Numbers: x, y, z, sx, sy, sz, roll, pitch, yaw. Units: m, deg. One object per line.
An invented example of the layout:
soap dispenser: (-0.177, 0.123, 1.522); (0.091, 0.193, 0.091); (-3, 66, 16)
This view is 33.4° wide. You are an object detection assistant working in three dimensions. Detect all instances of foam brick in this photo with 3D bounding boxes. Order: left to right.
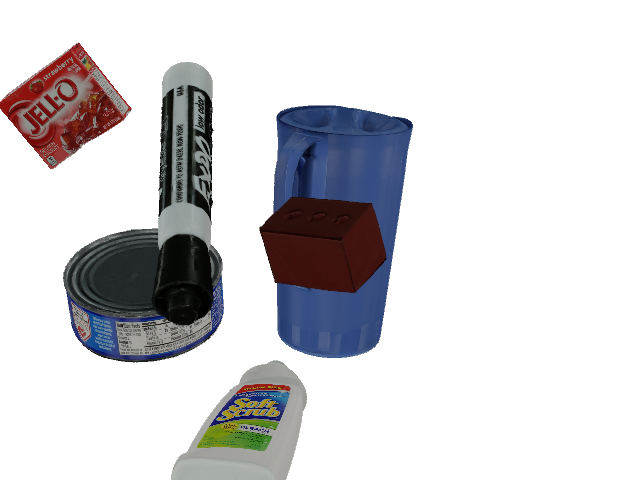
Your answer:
foam brick: (0.002, 0.003, 0.828); (0.078, 0.051, 0.052); (6, 34, 32)

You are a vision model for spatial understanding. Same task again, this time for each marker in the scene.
marker: (-0.046, -0.019, 0.363); (0.020, 0.020, 0.121); (0, 44, -6)

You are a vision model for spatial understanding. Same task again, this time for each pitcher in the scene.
pitcher: (0.010, -0.008, 1.065); (0.149, 0.243, 0.145); (-1, 19, -15)

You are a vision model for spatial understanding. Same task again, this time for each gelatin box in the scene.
gelatin box: (-0.221, -0.115, 0.919); (0.089, 0.073, 0.030); (-30, 20, 19)

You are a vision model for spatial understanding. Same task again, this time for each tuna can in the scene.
tuna can: (-0.096, 0.029, 0.586); (0.086, 0.034, 0.086); (0, 32, 0)

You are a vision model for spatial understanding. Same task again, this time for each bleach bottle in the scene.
bleach bottle: (-0.072, 0.187, 1.078); (0.102, 0.068, 0.250); (3, 19, 6)
